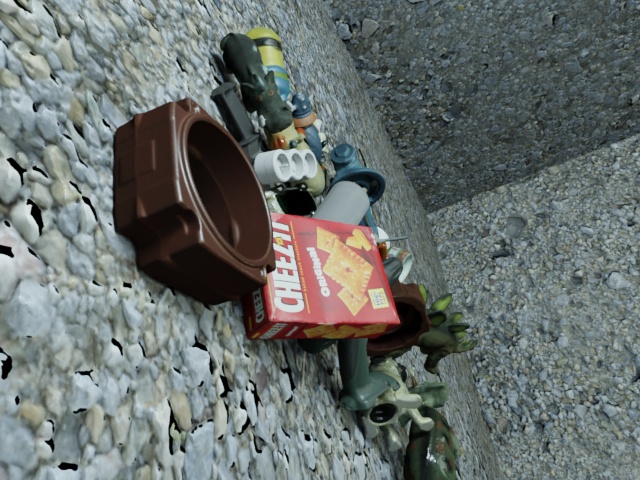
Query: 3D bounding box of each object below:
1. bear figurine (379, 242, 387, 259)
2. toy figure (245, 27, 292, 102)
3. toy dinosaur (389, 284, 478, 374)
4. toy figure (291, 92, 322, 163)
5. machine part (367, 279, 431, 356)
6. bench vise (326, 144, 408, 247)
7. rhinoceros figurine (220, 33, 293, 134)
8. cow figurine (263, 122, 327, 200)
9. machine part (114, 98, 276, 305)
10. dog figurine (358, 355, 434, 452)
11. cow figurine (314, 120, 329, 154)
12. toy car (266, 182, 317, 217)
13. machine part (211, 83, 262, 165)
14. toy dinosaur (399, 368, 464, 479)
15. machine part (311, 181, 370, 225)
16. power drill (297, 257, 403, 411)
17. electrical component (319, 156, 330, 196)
[{"bbox_3d":[0.102,0.082,1.167,0.132,0.120,0.195,-66,138,-62],"label":"bear figurine"},{"bbox_3d":[-0.103,-0.329,1.058,0.082,0.089,0.180,39,31,-72],"label":"toy figure"},{"bbox_3d":[0.193,0.187,1.176,0.471,0.198,0.105,15,36,-30],"label":"toy dinosaur"},{"bbox_3d":[-0.034,-0.226,1.093,0.064,0.058,0.154,-55,140,-46],"label":"toy figure"},{"bbox_3d":[0.126,0.150,1.043,0.179,0.179,0.056,56,13,-36],"label":"machine part"},{"bbox_3d":[0.079,-0.069,1.088,0.223,0.129,0.241,84,-9,-53],"label":"bench vise"},{"bbox_3d":[-0.105,-0.271,0.930,0.190,0.073,0.112,63,-8,7],"label":"rhinoceros figurine"},{"bbox_3d":[-0.051,-0.156,1.031,0.127,0.085,0.194,-97,161,-52],"label":"cow figurine"},{"bbox_3d":[-0.133,-0.042,0.611,0.201,0.087,0.201,46,27,-56],"label":"machine part"},{"bbox_3d":[0.113,0.274,1.023,0.172,0.121,0.191,61,3,-35],"label":"dog figurine"},{"bbox_3d":[-0.025,-0.225,1.217,0.167,0.068,0.098,22,54,-64],"label":"cow figurine"},{"bbox_3d":[-0.051,-0.057,0.943,0.073,0.056,0.201,63,19,1],"label":"toy car"},{"bbox_3d":[-0.132,-0.190,0.886,0.138,0.039,0.084,67,22,-12],"label":"machine part"},{"bbox_3d":[0.207,0.408,1.028,0.405,0.131,0.192,-73,145,-69],"label":"toy dinosaur"},{"bbox_3d":[0.019,-0.023,0.919,0.079,0.079,0.243,60,45,-29],"label":"machine part"},{"bbox_3d":[0.074,0.158,0.881,0.232,0.086,0.207,-25,114,-36],"label":"power drill"},{"bbox_3d":[0.012,-0.149,1.282,0.102,0.045,0.078,67,18,-8],"label":"electrical component"}]
